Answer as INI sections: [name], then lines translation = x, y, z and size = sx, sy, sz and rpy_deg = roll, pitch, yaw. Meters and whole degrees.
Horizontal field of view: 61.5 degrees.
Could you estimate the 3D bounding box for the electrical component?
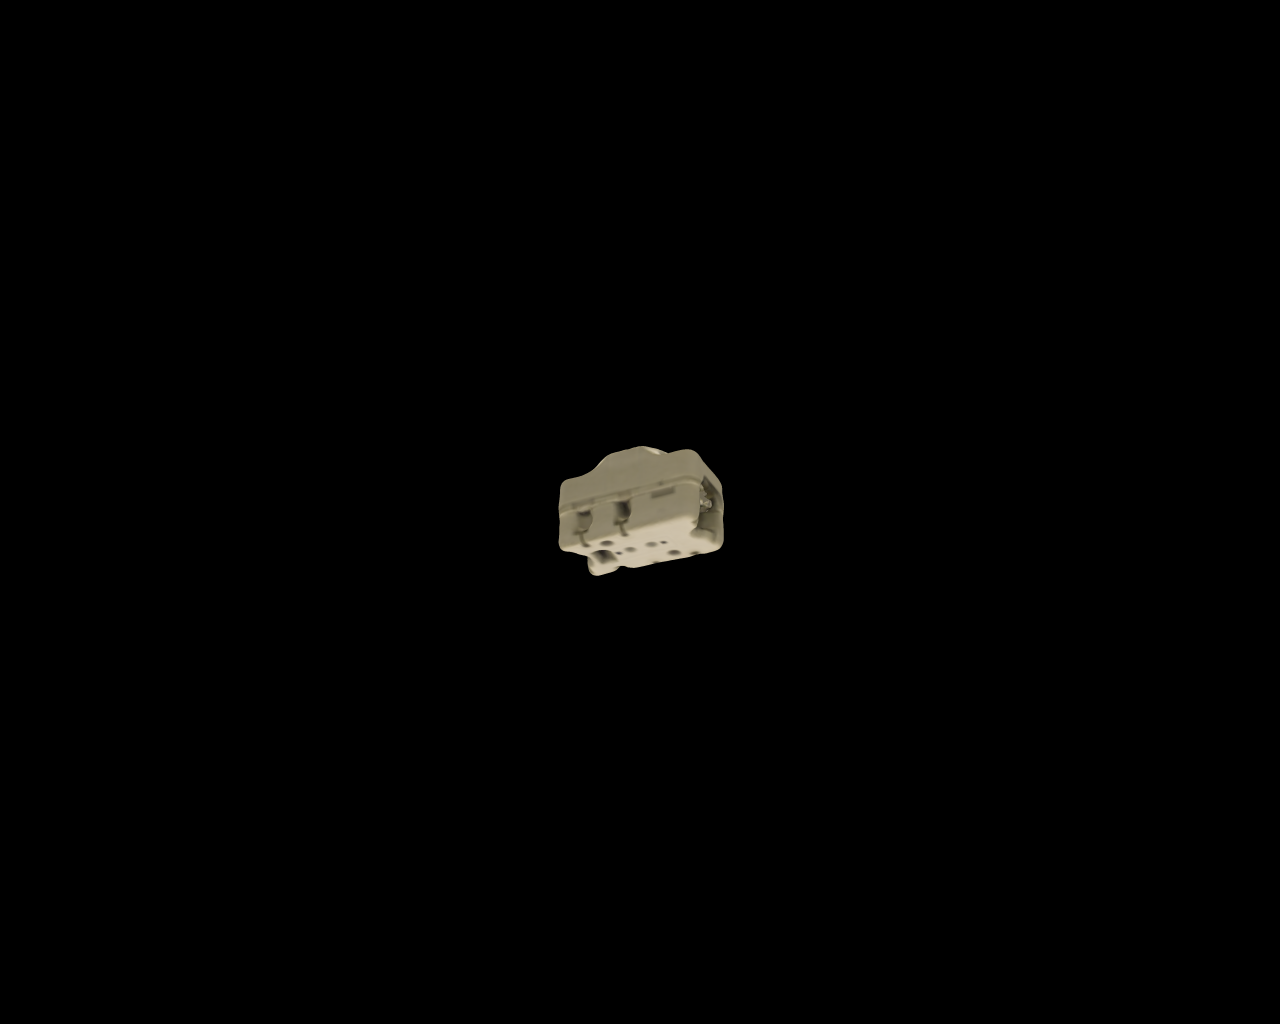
[electrical component]
translation = 0.001, -0.003, 0.650
size = 0.089, 0.056, 0.050
rpy_deg = -13, -32, 22
